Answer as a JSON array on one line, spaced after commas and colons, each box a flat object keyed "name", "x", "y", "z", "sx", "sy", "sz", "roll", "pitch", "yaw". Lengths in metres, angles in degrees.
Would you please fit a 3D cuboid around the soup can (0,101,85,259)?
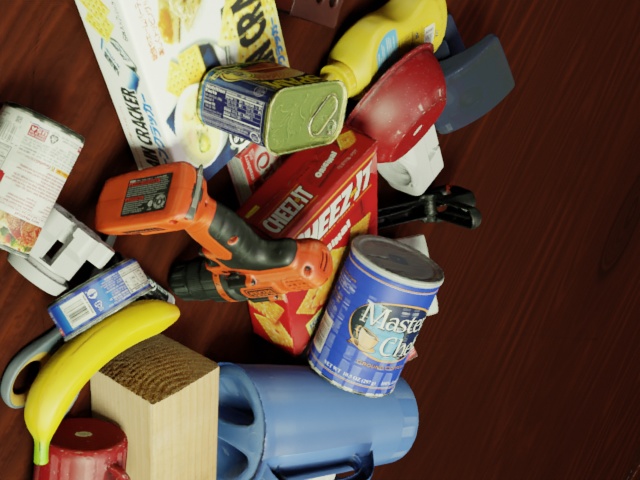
[{"name": "soup can", "x": -0.230, "y": -0.046, "z": 0.810, "sx": 0.068, "sy": 0.069, "sz": 0.102, "roll": 32, "pitch": 81, "yaw": -57}]

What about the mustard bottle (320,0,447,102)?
[{"name": "mustard bottle", "x": 0.061, "y": -0.202, "z": 1.147, "sx": 0.191, "sy": 0.058, "sz": 0.096, "roll": -41, "pitch": 152, "yaw": -35}]

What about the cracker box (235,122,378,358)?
[{"name": "cracker box", "x": -0.007, "y": 0.001, "z": 1.127, "sx": 0.164, "sy": 0.072, "sz": 0.214, "roll": -48, "pitch": 155, "yaw": -27}]

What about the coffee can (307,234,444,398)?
[{"name": "coffee can", "x": 0.057, "y": 0.079, "z": 1.126, "sx": 0.102, "sy": 0.103, "sz": 0.140, "roll": -8, "pitch": 125, "yaw": -54}]

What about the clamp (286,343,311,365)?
[{"name": "clamp", "x": -0.017, "y": 0.172, "z": 1.251, "sx": 0.120, "sy": 0.039, "sz": 0.171, "roll": 10, "pitch": 75, "yaw": -38}]

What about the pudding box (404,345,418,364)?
[{"name": "pudding box", "x": 0.055, "y": 0.096, "z": 1.249, "sx": 0.039, "sy": 0.114, "sz": 0.090, "roll": -34, "pitch": 115, "yaw": -21}]

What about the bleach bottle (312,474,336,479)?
[{"name": "bleach bottle", "x": -0.083, "y": 0.298, "z": 1.243, "sx": 0.250, "sy": 0.068, "sz": 0.102, "roll": -27, "pitch": 129, "yaw": -42}]

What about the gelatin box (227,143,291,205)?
[{"name": "gelatin box", "x": -0.056, "y": -0.077, "z": 1.079, "sx": 0.073, "sy": 0.030, "sz": 0.089, "roll": -47, "pitch": 142, "yaw": -28}]

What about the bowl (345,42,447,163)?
[{"name": "bowl", "x": 0.088, "y": -0.136, "z": 1.165, "sx": 0.162, "sy": 0.055, "sz": 0.162, "roll": -45, "pitch": 169, "yaw": -12}]

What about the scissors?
[{"name": "scissors", "x": -0.226, "y": 0.067, "z": 0.934, "sx": 0.096, "sy": 0.016, "sz": 0.202, "roll": -2, "pitch": 111, "yaw": -55}]

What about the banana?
[{"name": "banana", "x": -0.198, "y": 0.105, "z": 0.947, "sx": 0.197, "sy": 0.037, "sz": 0.069, "roll": -48, "pitch": 148, "yaw": -33}]

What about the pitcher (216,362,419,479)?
[{"name": "pitcher", "x": -0.006, "y": 0.202, "z": 1.143, "sx": 0.242, "sy": 0.145, "sz": 0.149, "roll": 4, "pitch": 77, "yaw": -41}]

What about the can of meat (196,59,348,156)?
[{"name": "can of meat", "x": -0.041, "y": -0.115, "z": 0.900, "sx": 0.101, "sy": 0.084, "sz": 0.057, "roll": -18, "pitch": 124, "yaw": -49}]

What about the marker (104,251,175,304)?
[{"name": "marker", "x": -0.166, "y": 0.039, "z": 0.985, "sx": 0.020, "sy": 0.020, "sz": 0.121, "roll": -60, "pitch": 155, "yaw": -12}]

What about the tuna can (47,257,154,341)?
[{"name": "tuna can", "x": -0.184, "y": 0.049, "z": 0.893, "sx": 0.086, "sy": 0.086, "sz": 0.034, "roll": -33, "pitch": 93, "yaw": -42}]

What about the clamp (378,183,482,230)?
[{"name": "clamp", "x": 0.126, "y": -0.039, "z": 1.311, "sx": 0.209, "sy": 0.165, "sz": 0.036, "roll": -39, "pitch": 124, "yaw": -71}]

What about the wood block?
[{"name": "wood block", "x": -0.161, "y": 0.209, "z": 1.046, "sx": 0.090, "sy": 0.091, "sz": 0.206, "roll": -27, "pitch": 130, "yaw": -46}]

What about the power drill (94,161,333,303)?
[{"name": "power drill", "x": -0.108, "y": 0.002, "z": 0.947, "sx": 0.187, "sy": 0.185, "sz": 0.057, "roll": 34, "pitch": 55, "yaw": -46}]

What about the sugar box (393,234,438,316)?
[{"name": "sugar box", "x": 0.109, "y": 0.041, "z": 1.277, "sx": 0.176, "sy": 0.048, "sz": 0.093, "roll": 178, "pitch": -99, "yaw": -89}]

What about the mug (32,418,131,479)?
[{"name": "mug", "x": -0.209, "y": 0.216, "z": 0.961, "sx": 0.093, "sy": 0.117, "sz": 0.081, "roll": -8, "pitch": 111, "yaw": -49}]

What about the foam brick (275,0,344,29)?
[{"name": "foam brick", "x": -0.018, "y": -0.237, "z": 1.016, "sx": 0.078, "sy": 0.051, "sz": 0.053, "roll": -1, "pitch": 110, "yaw": -55}]
